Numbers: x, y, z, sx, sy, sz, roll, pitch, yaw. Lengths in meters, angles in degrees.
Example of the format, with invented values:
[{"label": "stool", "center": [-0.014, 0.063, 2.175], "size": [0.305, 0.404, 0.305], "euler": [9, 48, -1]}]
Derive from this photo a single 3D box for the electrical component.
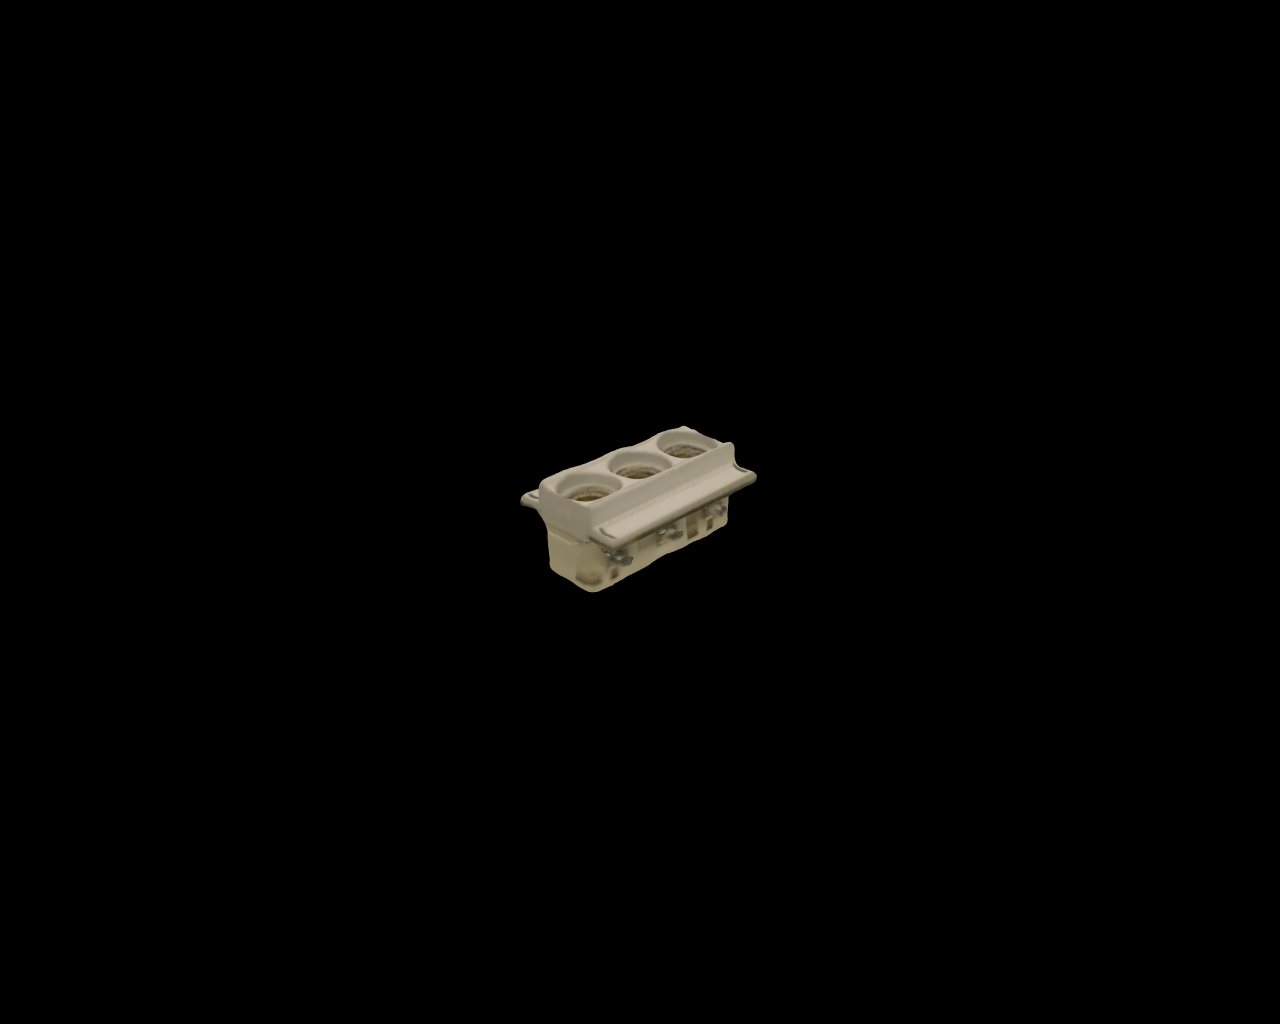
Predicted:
[{"label": "electrical component", "center": [0.001, -0.003, 0.650], "size": [0.121, 0.063, 0.079], "euler": [-25, 37, -38]}]
